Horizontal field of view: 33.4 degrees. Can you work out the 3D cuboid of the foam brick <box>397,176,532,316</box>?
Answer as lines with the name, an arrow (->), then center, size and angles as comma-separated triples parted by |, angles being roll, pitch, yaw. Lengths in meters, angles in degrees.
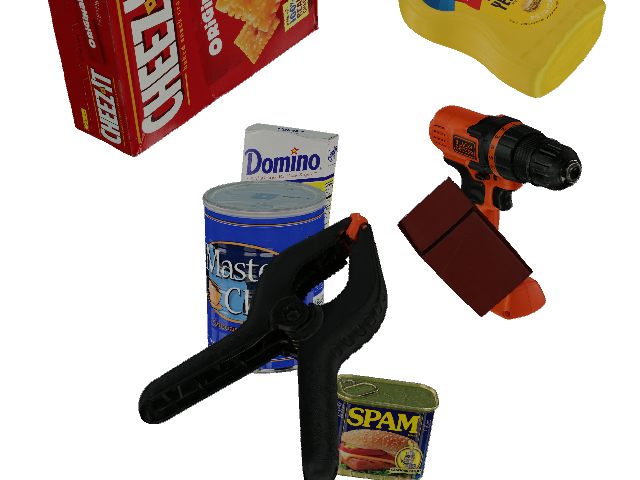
foam brick -> 0.103, 0.005, 0.759 | 0.078, 0.051, 0.053 | 43, 9, -31

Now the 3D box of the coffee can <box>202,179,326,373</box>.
coffee can -> -0.047, 0.028, 0.906 | 0.103, 0.140, 0.103 | 0, 17, 0

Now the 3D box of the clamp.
clamp -> -0.007, 0.059, 0.593 | 0.120, 0.171, 0.039 | 29, -25, 25

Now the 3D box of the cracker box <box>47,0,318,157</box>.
cracker box -> -0.091, -0.185, 0.771 | 0.072, 0.164, 0.213 | 27, 51, 27

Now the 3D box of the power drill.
power drill -> 0.174, -0.025, 1.005 | 0.057, 0.188, 0.185 | -16, 27, -26

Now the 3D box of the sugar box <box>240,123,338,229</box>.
sugar box -> -0.038, -0.028, 1.113 | 0.093, 0.176, 0.048 | 9, 16, 14

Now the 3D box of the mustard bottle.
mustard bottle -> 0.121, -0.191, 0.846 | 0.192, 0.096, 0.058 | 34, -23, 25

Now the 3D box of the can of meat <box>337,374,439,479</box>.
can of meat -> 0.057, 0.183, 1.036 | 0.102, 0.084, 0.057 | 8, 16, -2
